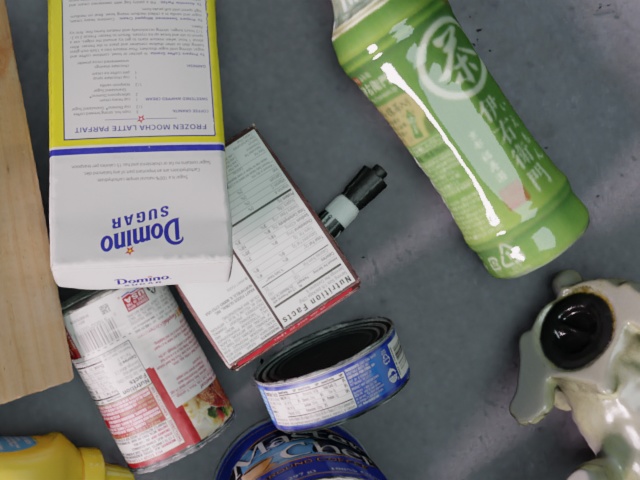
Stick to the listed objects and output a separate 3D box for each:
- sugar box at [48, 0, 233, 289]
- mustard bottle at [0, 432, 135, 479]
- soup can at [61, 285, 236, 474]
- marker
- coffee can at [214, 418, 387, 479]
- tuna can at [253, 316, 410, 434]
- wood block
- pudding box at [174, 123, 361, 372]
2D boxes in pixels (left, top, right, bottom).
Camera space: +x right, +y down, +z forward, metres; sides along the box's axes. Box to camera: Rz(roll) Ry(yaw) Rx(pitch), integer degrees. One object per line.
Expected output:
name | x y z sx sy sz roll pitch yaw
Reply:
sugar box | -0.098 -0.063 0.575 0.093 0.048 0.176 -2 73 -8
mustard bottle | -0.193 0.130 0.571 0.191 0.096 0.058 6 77 -27
soup can | -0.100 0.070 0.601 0.068 0.068 0.102 -28 97 -7
marker | -0.004 0.001 0.637 0.020 0.020 0.121 44 86 -9
coffee can | -0.004 0.160 0.585 0.102 0.140 0.103 -1 94 -9
tuna can | 0.007 0.077 0.610 0.086 0.086 0.034 -23 99 -7
wood block | -0.206 -0.016 0.552 0.090 0.091 0.206 -15 98 -50
pudding box | -0.043 0.004 0.608 0.090 0.039 0.113 -33 84 -5
